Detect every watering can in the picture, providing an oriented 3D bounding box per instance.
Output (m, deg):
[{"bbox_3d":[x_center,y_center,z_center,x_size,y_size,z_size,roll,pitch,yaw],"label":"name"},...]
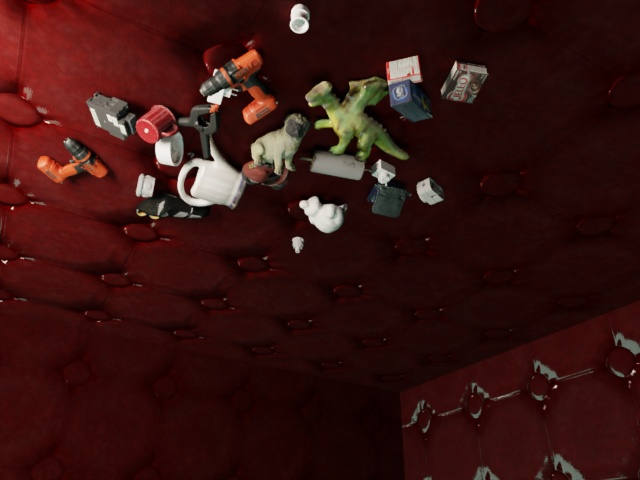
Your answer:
[{"bbox_3d":[-0.339,-0.220,1.707,0.223,0.106,0.340,16,135,-22],"label":"watering can"}]

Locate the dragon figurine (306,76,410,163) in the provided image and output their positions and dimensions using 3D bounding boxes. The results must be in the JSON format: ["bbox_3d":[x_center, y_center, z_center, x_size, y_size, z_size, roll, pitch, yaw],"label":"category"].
[{"bbox_3d":[0.135,-0.355,1.482,0.410,0.125,0.237,7,140,-25],"label":"dragon figurine"}]

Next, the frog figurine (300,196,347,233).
[{"bbox_3d":[0.006,-0.094,1.869,0.159,0.124,0.137,15,166,-39],"label":"frog figurine"}]
